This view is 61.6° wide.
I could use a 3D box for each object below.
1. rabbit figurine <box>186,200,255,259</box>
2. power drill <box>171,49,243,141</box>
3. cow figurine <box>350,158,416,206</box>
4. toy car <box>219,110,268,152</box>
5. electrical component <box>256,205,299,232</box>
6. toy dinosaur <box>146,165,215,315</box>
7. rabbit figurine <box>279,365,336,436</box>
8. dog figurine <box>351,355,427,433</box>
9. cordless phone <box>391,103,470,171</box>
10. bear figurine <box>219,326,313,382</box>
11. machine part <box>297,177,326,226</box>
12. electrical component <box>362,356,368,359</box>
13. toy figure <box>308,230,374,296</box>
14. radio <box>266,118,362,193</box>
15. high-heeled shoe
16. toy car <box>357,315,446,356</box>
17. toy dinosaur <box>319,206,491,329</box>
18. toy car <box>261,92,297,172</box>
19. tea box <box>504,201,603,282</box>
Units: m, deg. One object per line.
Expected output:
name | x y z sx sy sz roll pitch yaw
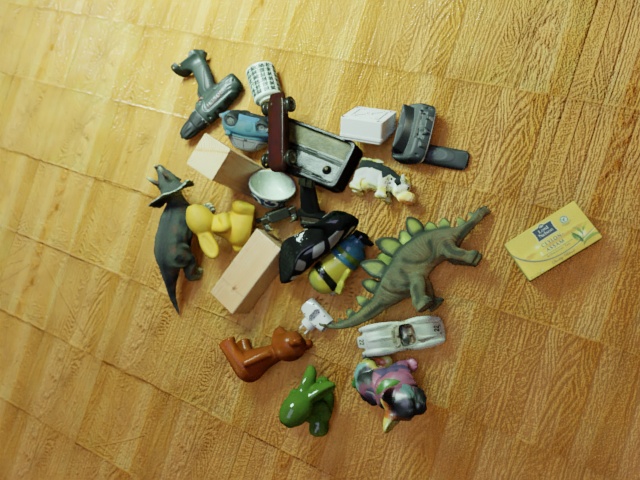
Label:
rabbit figurine | -0.265 -0.035 1.393 0.173 0.122 0.162 14 96 -16
power drill | -0.345 -0.423 1.527 0.232 0.086 0.207 -34 68 12
cow figurine | 0.162 -0.140 1.300 0.168 0.068 0.098 18 83 21
toy car | -0.190 -0.289 1.445 0.162 0.109 0.102 17 112 11
electrical component | -0.108 -0.055 1.380 0.102 0.078 0.045 -23 100 -16
toy dinosaur | -0.386 -0.006 1.424 0.131 0.192 0.404 -1 81 23
rabbit figurine | -0.026 0.380 1.240 0.121 0.170 0.159 33 96 21
dog figurine | 0.140 0.327 1.150 0.192 0.219 0.108 -1 94 20
cordless phone | 0.270 -0.243 1.275 0.184 0.088 0.146 14 87 11
bear figurine | -0.128 0.262 1.326 0.196 0.120 0.132 -36 68 11
machine part | -0.026 -0.091 1.346 0.084 0.039 0.138 9 128 26
electrical component | 0.135 0.246 1.277 0.094 0.021 0.063 -31 72 15
toy figure | 0.047 0.053 1.304 0.089 0.082 0.180 36 100 -6
radio | -0.020 -0.216 1.374 0.230 0.073 0.131 25 91 24
high-heeled shoe | -0.008 0.020 1.298 0.086 0.145 0.248 66 145 30
toy car | 0.185 0.219 1.227 0.202 0.056 0.073 -10 78 3
toy dinosaur | 0.204 0.076 1.236 0.471 0.105 0.199 -44 62 1
toy car | -0.101 -0.269 1.347 0.089 0.053 0.202 -5 82 33
tea box | 0.495 0.006 1.148 0.169 0.068 0.098 -36 72 14
